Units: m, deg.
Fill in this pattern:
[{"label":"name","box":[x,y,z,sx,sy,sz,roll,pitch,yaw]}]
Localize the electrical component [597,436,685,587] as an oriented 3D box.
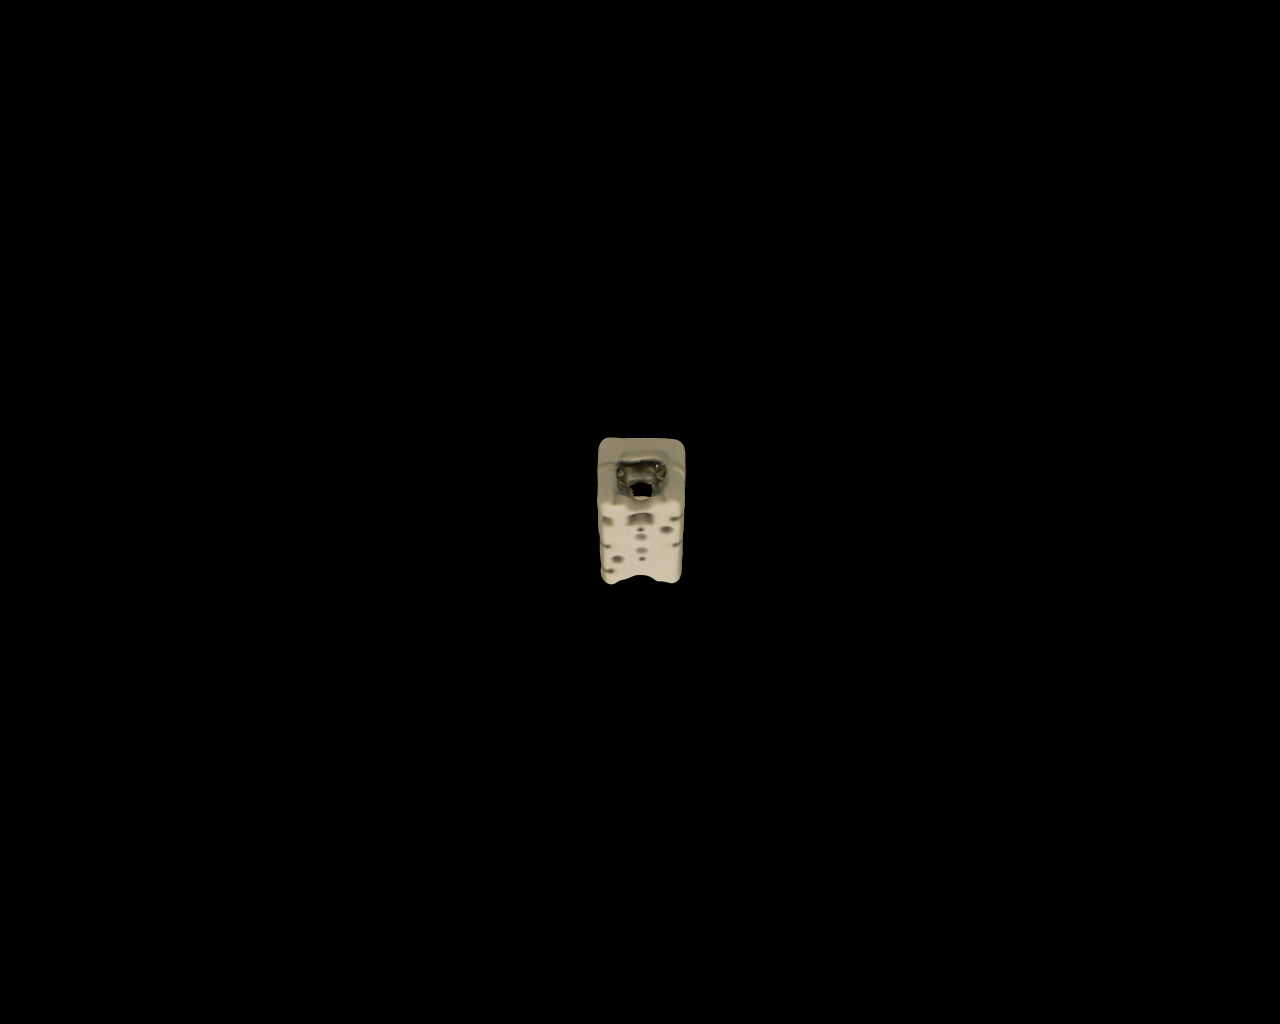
[{"label":"electrical component","box":[0.001,-0.003,0.650,0.050,0.056,0.089,0,-37,0]}]
